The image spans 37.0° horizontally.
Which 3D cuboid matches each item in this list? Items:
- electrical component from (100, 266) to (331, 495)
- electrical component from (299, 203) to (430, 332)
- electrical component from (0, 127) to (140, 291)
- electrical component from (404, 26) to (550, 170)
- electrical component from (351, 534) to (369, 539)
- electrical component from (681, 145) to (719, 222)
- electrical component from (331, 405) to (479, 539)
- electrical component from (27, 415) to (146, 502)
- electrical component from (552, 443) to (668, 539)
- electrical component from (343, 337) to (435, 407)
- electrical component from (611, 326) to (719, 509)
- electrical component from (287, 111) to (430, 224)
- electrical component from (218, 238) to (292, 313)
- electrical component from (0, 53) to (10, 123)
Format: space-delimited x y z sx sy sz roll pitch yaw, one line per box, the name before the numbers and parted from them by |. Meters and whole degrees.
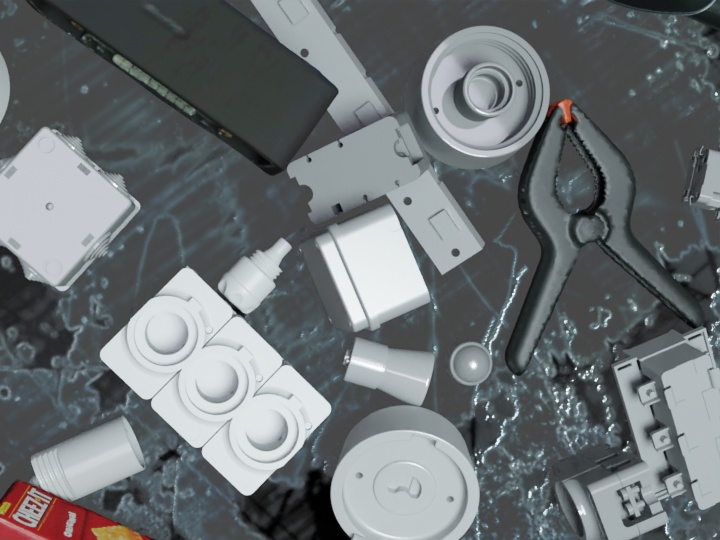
electrical component | -0.105 0.080 0.792 0.150 0.062 0.089 45 85 -6
electrical component | 0.000 0.000 0.780 0.057 0.113 0.078 -24 93 -9
electrical component | -0.223 -0.045 0.783 0.100 0.048 0.099 42 85 -5
electrical component | 0.092 -0.133 0.817 0.108 0.060 0.108 0 90 -8
electrical component | 0.056 0.286 0.794 0.186 0.060 0.105 24 115 -7
electrical component | 0.293 -0.067 0.854 0.064 0.042 0.081 12 88 -4
electrical component | 0.034 0.153 0.807 0.108 0.060 0.108 1 110 2
electrical component | -0.204 0.143 0.789 0.081 0.043 0.043 -23 93 -6
electrical component | 0.184 0.171 0.817 0.056 0.089 0.050 -21 93 -7
electrical component | 0.020 0.075 0.820 0.065 0.044 0.044 16 88 -3
electrical component | 0.251 0.116 0.826 0.079 0.063 0.121 -22 106 -7
electrical component | 0.001 -0.077 0.797 0.089 0.055 0.050 -24 98 17
electrical component | -0.076 0.001 0.809 0.035 0.035 0.061 44 83 -6
electrical component | -0.310 -0.135 0.764 0.108 0.060 0.108 0 90 -8
